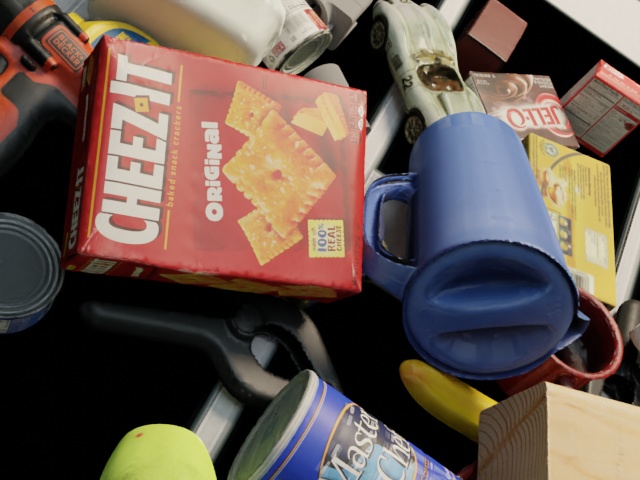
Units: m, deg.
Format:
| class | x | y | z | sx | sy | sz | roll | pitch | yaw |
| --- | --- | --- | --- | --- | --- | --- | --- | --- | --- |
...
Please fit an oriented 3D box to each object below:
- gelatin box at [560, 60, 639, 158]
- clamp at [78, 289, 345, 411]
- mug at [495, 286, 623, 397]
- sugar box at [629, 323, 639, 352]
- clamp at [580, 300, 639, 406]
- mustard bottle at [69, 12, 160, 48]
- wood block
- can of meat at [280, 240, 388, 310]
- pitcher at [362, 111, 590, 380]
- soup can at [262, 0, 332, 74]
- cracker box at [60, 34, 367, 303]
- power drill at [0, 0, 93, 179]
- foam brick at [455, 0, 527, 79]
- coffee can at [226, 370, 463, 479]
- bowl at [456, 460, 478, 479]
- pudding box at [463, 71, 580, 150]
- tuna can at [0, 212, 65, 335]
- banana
| class | x | y | z | sx | sy | sz | roll | pitch | yaw |
| --- | --- | --- | --- | --- | --- | --- | --- | --- | --- |
| gelatin box | 0.295 | -0.137 | 1.118 | 0.073 | 0.089 | 0.030 | 31 | 51 | -7 |
| clamp | -0.072 | 0.071 | 0.827 | 0.210 | 0.036 | 0.164 | 47 | 54 | 2 |
| mug | 0.198 | 0.105 | 0.916 | 0.093 | 0.082 | 0.117 | 19 | 50 | -16 |
| sugar box | 0.354 | 0.093 | 1.000 | 0.093 | 0.048 | 0.175 | 53 | 34 | 12 |
| clamp | 0.279 | 0.121 | 0.982 | 0.171 | 0.039 | 0.120 | -12 | 60 | -40 |
| mustard bottle | -0.159 | -0.128 | 0.893 | 0.191 | 0.058 | 0.096 | 38 | 58 | -1 |
| wood block | 0.230 | 0.182 | 0.805 | 0.205 | 0.091 | 0.090 | 17 | 60 | -20 |
| can of meat | -0.006 | 0.001 | 0.895 | 0.083 | 0.058 | 0.102 | -23 | 73 | -34 |
| pitcher | 0.121 | -0.012 | 0.891 | 0.149 | 0.145 | 0.242 | 58 | 19 | -29 |
| soup can | -0.045 | -0.210 | 0.999 | 0.068 | 0.069 | 0.102 | -32 | 79 | -38 |
| cracker box | -0.072 | -0.048 | 0.793 | 0.213 | 0.072 | 0.164 | 9 | 76 | -22 |
| power drill | -0.258 | -0.113 | 0.798 | 0.184 | 0.057 | 0.187 | 45 | 67 | -1 |
| foam brick | 0.174 | -0.207 | 1.123 | 0.051 | 0.053 | 0.078 | 36 | 50 | -3 |
| coffee can | 0.019 | 0.174 | 0.763 | 0.140 | 0.103 | 0.102 | 36 | 51 | -8 |
| bowl | 0.146 | 0.250 | 0.818 | 0.162 | 0.055 | 0.162 | 13 | 55 | -21 |
| pudding box | 0.201 | -0.125 | 1.094 | 0.113 | 0.039 | 0.090 | -3 | 62 | -30 |
| tuna can | -0.231 | 0.025 | 0.775 | 0.086 | 0.034 | 0.086 | 13 | 56 | -20 |
| banana | 0.139 | 0.146 | 0.871 | 0.197 | 0.070 | 0.037 | 29 | 69 | -12 |
